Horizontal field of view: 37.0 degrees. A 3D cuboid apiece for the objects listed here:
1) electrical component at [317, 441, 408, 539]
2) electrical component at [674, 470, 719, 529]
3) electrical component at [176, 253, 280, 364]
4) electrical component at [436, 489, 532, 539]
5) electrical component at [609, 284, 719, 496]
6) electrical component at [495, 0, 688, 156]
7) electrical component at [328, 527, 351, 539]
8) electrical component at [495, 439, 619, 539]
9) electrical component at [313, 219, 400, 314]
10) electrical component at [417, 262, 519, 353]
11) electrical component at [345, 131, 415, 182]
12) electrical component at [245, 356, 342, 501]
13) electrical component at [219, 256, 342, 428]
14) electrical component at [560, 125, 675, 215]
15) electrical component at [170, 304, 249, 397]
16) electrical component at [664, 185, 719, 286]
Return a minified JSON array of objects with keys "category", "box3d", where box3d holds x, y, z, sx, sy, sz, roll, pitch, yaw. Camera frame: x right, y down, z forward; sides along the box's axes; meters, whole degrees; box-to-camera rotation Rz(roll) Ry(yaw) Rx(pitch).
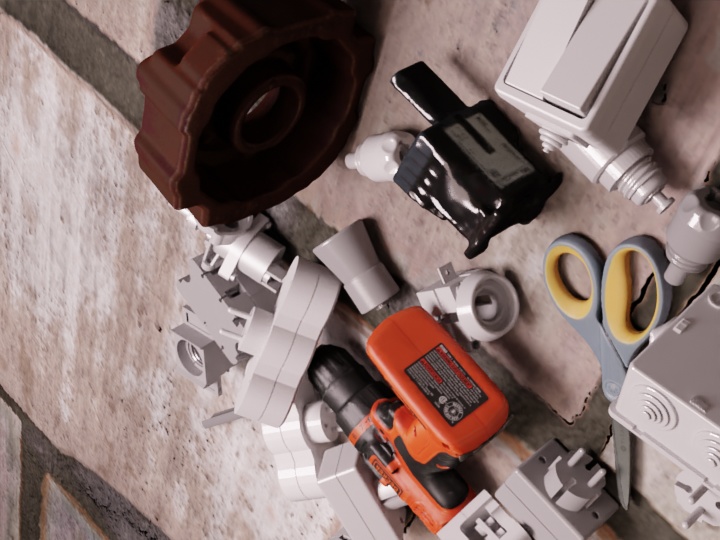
[{"category":"electrical component","box3d":[0.019,0.182,0.892,0.076,0.047,0.083,-24,109,17]},{"category":"electrical component","box3d":[0.209,0.123,0.626,0.047,0.077,0.065,27,130,36]},{"category":"electrical component","box3d":[-0.106,0.025,0.931,0.089,0.056,0.050,52,141,11]},{"category":"electrical component","box3d":[0.097,0.211,0.784,0.050,0.056,0.089,42,170,42]},{"category":"electrical component","box3d":[0.200,0.065,0.586,0.100,0.100,0.048,37,148,27]},{"category":"electrical component","box3d":[0.118,-0.107,0.568,0.062,0.061,0.096,32,99,31]},{"category":"electrical component","box3d":[-0.015,0.271,0.987,0.055,0.047,0.055,26,130,36]},{"category":"electrical component","box3d":[0.143,0.149,0.739,0.065,0.047,0.076,46,139,18]},{"category":"electrical component","box3d":[0.000,0.000,0.812,0.065,0.044,0.044,57,142,-2]},{"category":"electrical component","box3d":[0.076,0.026,0.740,0.055,0.048,0.066,-12,104,58]},{"category":"electrical component","box3d":[0.013,-0.078,0.755,0.061,0.035,0.035,1,113,50]},{"category":"electrical component","box3d":[-0.042,0.132,0.931,0.074,0.052,0.138,-12,103,24]},{"category":"electrical component","box3d":[-0.074,0.052,0.857,0.074,0.052,0.138,21,102,-10]},{"category":"electrical component","box3d":[0.147,-0.063,0.611,0.078,0.040,0.040,49,140,15]},{"category":"electrical component","box3d":[-0.134,0.068,0.982,0.042,0.064,0.081,26,130,34]},{"category":"electrical component","box3d":[0.187,-0.016,0.601,0.035,0.035,0.061,41,140,24]}]
